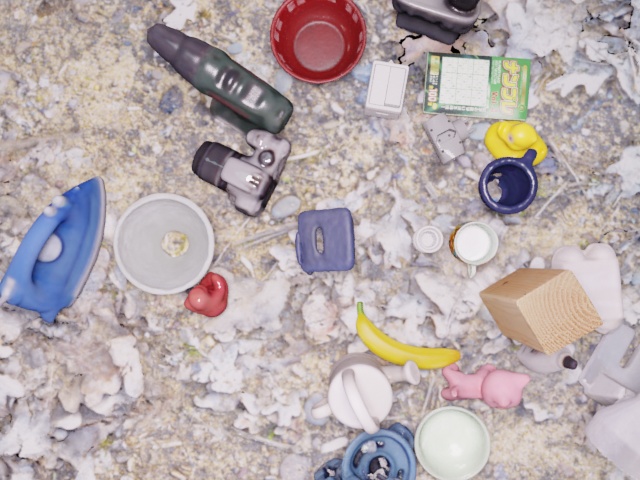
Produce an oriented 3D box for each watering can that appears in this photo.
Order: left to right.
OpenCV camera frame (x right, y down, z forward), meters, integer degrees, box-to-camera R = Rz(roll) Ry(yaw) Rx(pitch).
[{"bbox_3d":[0.068,0.234,0.887,0.101,0.194,0.173,43,90,2],"label":"watering can"}]

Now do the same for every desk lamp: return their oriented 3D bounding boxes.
[{"bbox_3d":[0.480,0.240,0.868,0.118,0.213,0.203,29,89,2],"label":"desk lamp"}]

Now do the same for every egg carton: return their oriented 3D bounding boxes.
[{"bbox_3d":[0.438,0.082,0.945,0.107,0.069,0.150,-6,88,1],"label":"egg carton"}]

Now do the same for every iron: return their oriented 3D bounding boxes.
[{"bbox_3d":[-0.440,0.004,0.930,0.118,0.141,0.258,24,89,2],"label":"iron"}]

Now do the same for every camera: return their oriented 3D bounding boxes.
[{"bbox_3d":[-0.134,-0.126,0.947,0.137,0.101,0.143,26,89,2],"label":"camera"}]

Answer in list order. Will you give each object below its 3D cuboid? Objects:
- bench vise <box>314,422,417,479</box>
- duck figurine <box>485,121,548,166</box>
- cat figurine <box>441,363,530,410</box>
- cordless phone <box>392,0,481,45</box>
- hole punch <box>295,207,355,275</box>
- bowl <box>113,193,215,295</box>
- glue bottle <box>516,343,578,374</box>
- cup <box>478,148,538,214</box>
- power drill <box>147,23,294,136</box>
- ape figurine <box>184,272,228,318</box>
[{"bbox_3d":[0.069,0.384,0.870,0.121,0.219,0.207,38,90,2],"label":"bench vise"},{"bbox_3d":[0.331,-0.165,0.946,0.104,0.086,0.077,27,89,2],"label":"duck figurine"},{"bbox_3d":[0.266,0.240,0.921,0.127,0.117,0.067,-2,88,1],"label":"cat figurine"},{"bbox_3d":[0.192,-0.396,0.905,0.147,0.185,0.094,15,89,2],"label":"cordless phone"},{"bbox_3d":[0.009,0.003,0.946,0.101,0.091,0.109,-4,88,1],"label":"hole punch"},{"bbox_3d":[-0.252,0.007,0.959,0.167,0.074,0.167,0,88,1],"label":"bowl"},{"bbox_3d":[0.363,0.178,0.892,0.037,0.173,0.078,37,90,2],"label":"glue bottle"},{"bbox_3d":[0.305,-0.096,0.940,0.091,0.095,0.118,36,90,2],"label":"cup"},{"bbox_3d":[-0.145,-0.235,0.897,0.229,0.208,0.076,31,89,2],"label":"power drill"},{"bbox_3d":[-0.191,0.094,0.947,0.078,0.092,0.076,-21,88,1],"label":"ape figurine"}]
